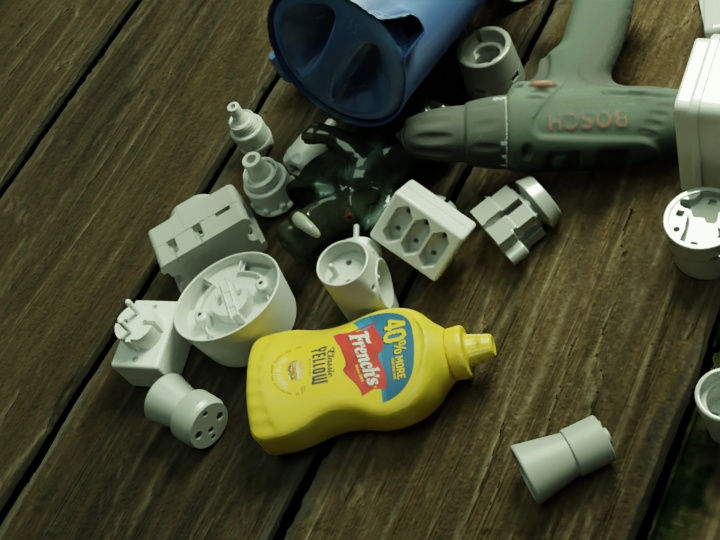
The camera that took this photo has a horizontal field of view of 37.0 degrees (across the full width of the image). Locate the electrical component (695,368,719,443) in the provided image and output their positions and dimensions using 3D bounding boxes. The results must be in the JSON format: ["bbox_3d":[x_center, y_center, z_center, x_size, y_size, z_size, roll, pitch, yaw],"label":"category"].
[{"bbox_3d":[0.247,0.093,0.719,0.040,0.046,0.040,-12,54,16],"label":"electrical component"}]

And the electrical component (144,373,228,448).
[{"bbox_3d":[-0.141,0.115,0.874,0.055,0.045,0.045,24,70,34],"label":"electrical component"}]

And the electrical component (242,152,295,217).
[{"bbox_3d":[-0.086,-0.081,0.975,0.048,0.062,0.048,-11,54,16],"label":"electrical component"}]

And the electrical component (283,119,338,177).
[{"bbox_3d":[-0.042,-0.115,0.997,0.035,0.035,0.061,22,66,34],"label":"electrical component"}]

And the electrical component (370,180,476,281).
[{"bbox_3d":[0.058,-0.038,0.880,0.066,0.077,0.047,35,119,7],"label":"electrical component"}]

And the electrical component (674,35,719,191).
[{"bbox_3d":[0.275,-0.112,0.805,0.057,0.113,0.078,11,63,26],"label":"electrical component"}]

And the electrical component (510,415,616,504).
[{"bbox_3d":[0.143,0.128,0.744,0.065,0.044,0.044,-25,51,0],"label":"electrical component"}]

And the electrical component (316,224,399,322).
[{"bbox_3d":[0.000,0.000,0.871,0.044,0.077,0.079,-11,53,17],"label":"electrical component"}]

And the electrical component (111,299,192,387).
[{"bbox_3d":[-0.182,0.054,0.914,0.047,0.076,0.065,1,58,24],"label":"electrical component"}]

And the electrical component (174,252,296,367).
[{"bbox_3d":[-0.104,0.031,0.903,0.099,0.064,0.099,-12,54,16],"label":"electrical component"}]

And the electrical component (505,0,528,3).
[{"bbox_3d":[0.143,-0.290,1.023,0.078,0.058,0.057,-32,48,0],"label":"electrical component"}]

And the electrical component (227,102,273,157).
[{"bbox_3d":[-0.108,-0.135,1.022,0.035,0.061,0.035,-12,54,16],"label":"electrical component"}]

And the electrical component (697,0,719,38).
[{"bbox_3d":[0.309,-0.202,0.885,0.061,0.061,0.096,-3,56,22],"label":"electrical component"}]

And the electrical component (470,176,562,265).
[{"bbox_3d":[0.128,-0.043,0.866,0.055,0.048,0.066,-39,51,4],"label":"electrical component"}]

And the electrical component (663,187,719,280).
[{"bbox_3d":[0.256,-0.025,0.796,0.055,0.047,0.055,-12,54,16],"label":"electrical component"}]

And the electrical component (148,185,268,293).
[{"bbox_3d":[-0.138,-0.030,0.969,0.089,0.050,0.055,-30,51,2],"label":"electrical component"}]

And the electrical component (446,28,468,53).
[{"bbox_3d":[0.062,-0.244,1.036,0.081,0.042,0.063,-1,54,22],"label":"electrical component"}]

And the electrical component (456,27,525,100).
[{"bbox_3d":[0.117,-0.185,0.967,0.055,0.047,0.055,-12,54,16],"label":"electrical component"}]

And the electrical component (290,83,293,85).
[{"bbox_3d":[-0.012,-0.191,1.016,0.063,0.078,0.121,-34,47,-30],"label":"electrical component"}]
